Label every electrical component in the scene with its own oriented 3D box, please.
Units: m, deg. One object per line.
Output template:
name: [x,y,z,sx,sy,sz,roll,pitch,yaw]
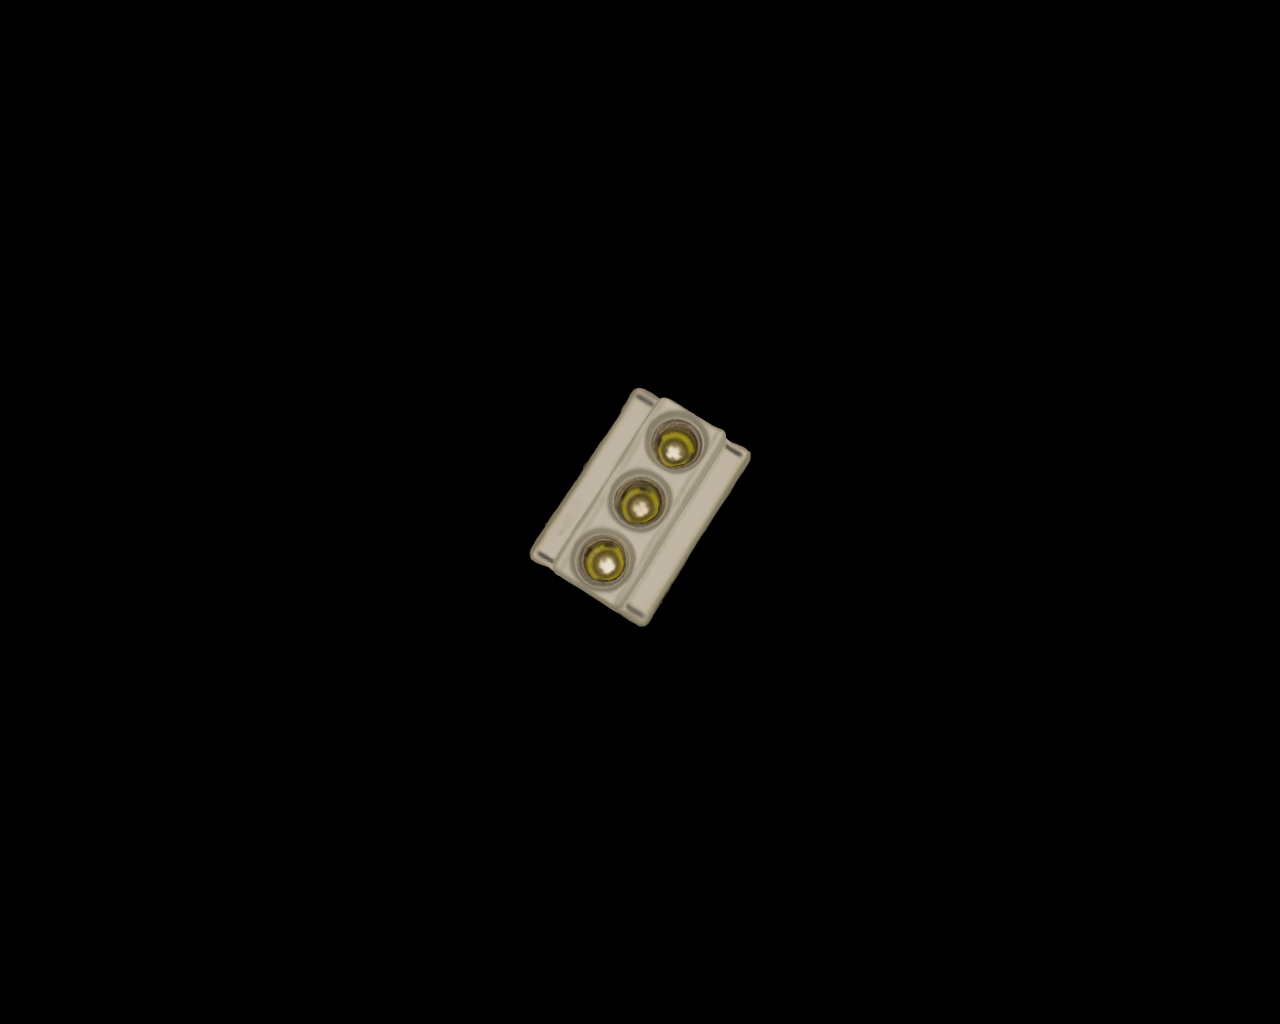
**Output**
electrical component: [0.001,-0.003,0.650,0.079,0.121,0.063,31,-7,5]
